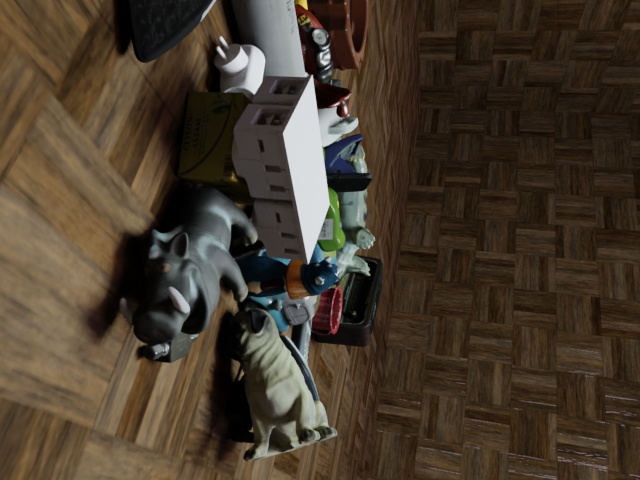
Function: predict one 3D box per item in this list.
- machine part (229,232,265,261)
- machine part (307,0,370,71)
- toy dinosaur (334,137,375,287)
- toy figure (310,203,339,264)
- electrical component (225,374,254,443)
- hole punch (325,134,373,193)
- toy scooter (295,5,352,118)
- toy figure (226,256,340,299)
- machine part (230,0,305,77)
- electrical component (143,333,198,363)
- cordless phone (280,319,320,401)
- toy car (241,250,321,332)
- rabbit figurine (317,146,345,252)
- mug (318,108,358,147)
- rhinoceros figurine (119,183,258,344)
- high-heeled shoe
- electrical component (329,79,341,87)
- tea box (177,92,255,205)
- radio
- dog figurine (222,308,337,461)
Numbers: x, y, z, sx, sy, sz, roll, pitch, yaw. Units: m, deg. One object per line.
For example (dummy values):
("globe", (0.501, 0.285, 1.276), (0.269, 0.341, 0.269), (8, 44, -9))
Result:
("machine part", (-0.084, -0.019, 0.730), (0.039, 0.084, 0.139), (51, 21, -22))
("machine part", (0.033, -0.438, 1.001), (0.201, 0.087, 0.201), (44, 53, -74))
("toy dinosaur", (0.053, -0.075, 1.165), (0.192, 0.131, 0.404), (91, 2, -78))
("toy figure", (-0.006, -0.003, 1.013), (0.089, 0.082, 0.180), (-48, 138, -84))
("electrical component", (-0.101, 0.243, 0.787), (0.078, 0.045, 0.102), (82, 20, -46))
("hole punch", (0.032, -0.140, 1.013), (0.142, 0.116, 0.092), (138, -54, -82))
("toy scooter", (-0.010, -0.248, 0.792), (0.075, 0.135, 0.183), (-37, 146, -21))
("toy figure", (-0.047, 0.048, 0.710), (0.057, 0.155, 0.064), (68, 30, -56))
("machine part", (-0.064, -0.260, 0.691), (0.242, 0.079, 0.079), (81, 20, -46))
("electrical component", (-0.155, 0.094, 0.570), (0.094, 0.021, 0.063), (-11, 105, -75))
("cordless phone", (-0.036, 0.194, 0.964), (0.146, 0.089, 0.184), (78, 18, -49))
("toy car", (-0.051, 0.083, 0.819), (0.161, 0.103, 0.109), (74, 26, -51))
("rabbit figurine", (-0.033, -0.075, 0.879), (0.170, 0.121, 0.158), (-96, 176, -62))
("mug", (0.006, -0.199, 0.952), (0.107, 0.110, 0.080), (-48, 145, -47))
("rhinoceros figurine", (-0.125, 0.022, 0.529), (0.190, 0.073, 0.112), (-79, 151, -44))
("high-heeled shoe", (-0.126, -0.272, 0.524), (0.248, 0.086, 0.145), (-66, -165, -5))
("electrical component", (0.016, -0.282, 1.061), (0.119, 0.048, 0.074), (-49, 142, -67))
("tea box", (-0.096, -0.101, 0.642), (0.169, 0.068, 0.098), (30, 66, -73))
("radio", (0.069, 0.134, 1.244), (0.230, 0.131, 0.073), (-70, 162, -44))
("dog figurine", (-0.059, 0.195, 0.754), (0.172, 0.121, 0.190), (83, -9, -67))
